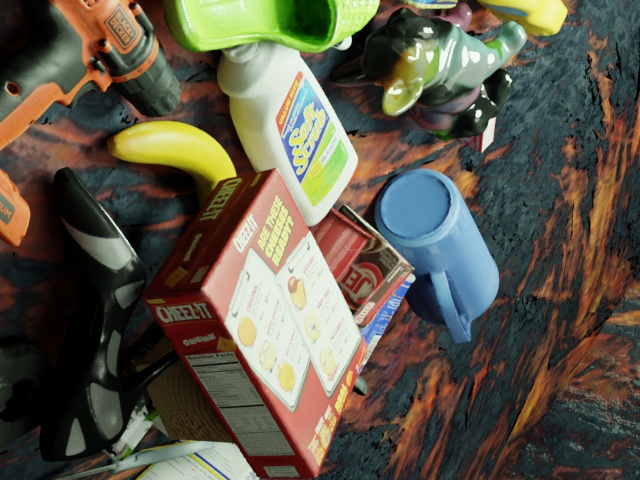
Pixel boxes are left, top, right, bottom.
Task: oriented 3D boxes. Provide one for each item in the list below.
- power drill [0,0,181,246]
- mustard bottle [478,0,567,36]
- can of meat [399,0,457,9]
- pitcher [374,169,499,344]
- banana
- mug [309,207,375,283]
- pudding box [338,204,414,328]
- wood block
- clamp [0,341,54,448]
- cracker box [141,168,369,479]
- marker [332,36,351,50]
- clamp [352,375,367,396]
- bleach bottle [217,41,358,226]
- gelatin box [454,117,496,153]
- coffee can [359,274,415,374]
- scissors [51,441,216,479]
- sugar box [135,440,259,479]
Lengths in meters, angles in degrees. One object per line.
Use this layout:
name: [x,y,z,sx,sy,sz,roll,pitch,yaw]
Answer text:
power drill: [-0.184,-0.091,0.743,0.187,0.057,0.184,-55,151,-13]
mustard bottle: [0.206,-0.280,1.189,0.191,0.096,0.058,7,112,-62]
can of meat: [0.114,-0.281,1.070,0.101,0.057,0.084,-17,135,-54]
pitcher: [0.151,0.019,1.373,0.145,0.149,0.242,-53,151,-11]
banana: [-0.115,-0.063,0.919,0.069,0.037,0.197,-57,155,-8]
mug: [-0.007,0.001,1.130,0.081,0.093,0.117,-55,147,3]
pudding box: [0.038,0.029,1.189,0.090,0.114,0.039,-50,140,8]
wood block: [-0.072,0.095,1.029,0.205,0.091,0.090,-50,128,-48]
clamp: [-0.272,0.127,0.840,0.164,0.036,0.210,-61,158,-12]
cracker box: [-0.047,0.073,0.914,0.213,0.072,0.164,62,34,-28]
marker: [-0.007,-0.195,0.990,0.120,0.020,0.020,0,118,-61]
clamp: [-0.028,0.133,1.186,0.120,0.171,0.039,-37,-168,-32]
bleach bottle: [-0.039,-0.110,0.978,0.102,0.068,0.250,-55,152,-11]
gelatin box: [0.176,-0.158,1.296,0.030,0.073,0.089,-44,151,-27]
coffee can: [0.035,0.080,1.272,0.140,0.103,0.102,-61,155,5]
scissors: [-0.206,0.229,1.090,0.201,0.016,0.096,-8,172,-29]
sugar box: [-0.142,0.271,1.176,0.176,0.093,0.048,-39,149,-34]
